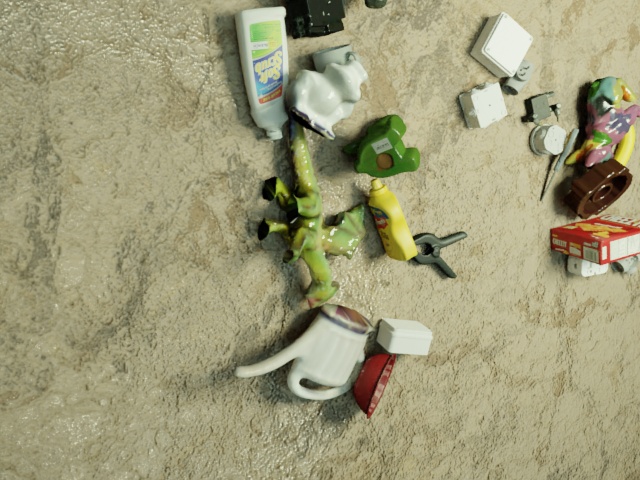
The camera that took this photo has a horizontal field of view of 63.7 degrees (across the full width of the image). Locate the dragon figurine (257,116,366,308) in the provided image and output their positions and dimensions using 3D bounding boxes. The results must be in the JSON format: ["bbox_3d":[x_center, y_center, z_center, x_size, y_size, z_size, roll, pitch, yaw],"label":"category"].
[{"bbox_3d":[0.003,-0.056,1.118,0.242,0.412,0.122,13,-6,-40],"label":"dragon figurine"}]

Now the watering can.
[{"bbox_3d":[-0.009,0.240,1.122,0.344,0.224,0.105,26,1,-41],"label":"watering can"}]

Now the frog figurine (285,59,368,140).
[{"bbox_3d":[0.011,-0.295,1.024,0.136,0.160,0.123,32,-2,-17],"label":"frog figurine"}]
